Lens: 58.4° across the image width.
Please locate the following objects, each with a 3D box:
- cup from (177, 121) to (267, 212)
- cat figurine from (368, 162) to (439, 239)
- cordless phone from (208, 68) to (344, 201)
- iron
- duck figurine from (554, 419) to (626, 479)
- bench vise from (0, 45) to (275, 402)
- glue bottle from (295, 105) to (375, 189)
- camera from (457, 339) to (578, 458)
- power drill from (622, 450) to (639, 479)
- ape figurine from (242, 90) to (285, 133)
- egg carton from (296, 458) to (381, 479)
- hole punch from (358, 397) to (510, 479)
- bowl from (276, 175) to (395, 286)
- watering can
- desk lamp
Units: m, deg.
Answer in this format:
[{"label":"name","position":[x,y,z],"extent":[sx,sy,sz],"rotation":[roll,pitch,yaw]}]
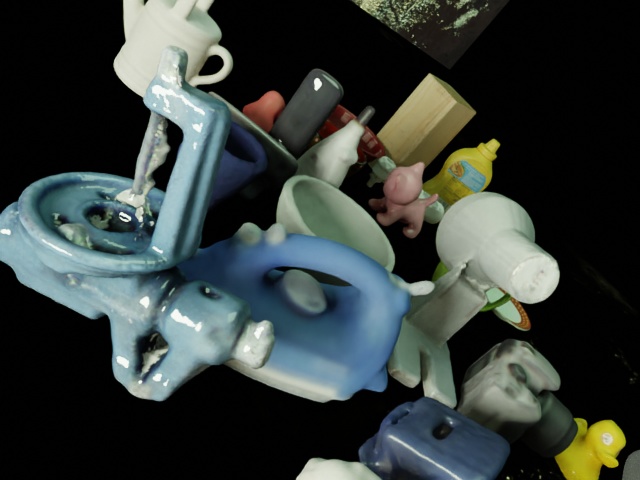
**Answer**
[{"label":"cup","position":[-0.124,-0.074,0.617],"extent":[0.091,0.095,0.118],"rotation":[47,27,11]},{"label":"cat figurine","position":[0.147,-0.075,0.963],"extent":[0.128,0.117,0.067],"rotation":[20,33,-37]},{"label":"cordless phone","position":[-0.067,-0.157,0.718],"extent":[0.148,0.185,0.094],"rotation":[38,26,-8]},{"label":"iron","position":[-0.022,0.047,0.519],"extent":[0.259,0.141,0.118],"rotation":[25,30,-30]},{"label":"duck figurine","position":[0.363,0.272,0.764],"extent":[0.077,0.086,0.104],"rotation":[38,26,-7]},{"label":"bench vise","position":[-0.102,-0.008,0.403],"extent":[0.208,0.219,0.121],"rotation":[32,27,-18]},{"label":"glue bottle","position":[0.018,-0.113,0.782],"extent":[0.037,0.173,0.078],"rotation":[10,40,-47]},{"label":"camera","position":[0.253,0.202,0.704],"extent":[0.137,0.100,0.143],"rotation":[44,26,5]},{"label":"power drill","position":[0.176,0.271,0.371],"extent":[0.076,0.208,0.229],"rotation":[36,26,-10]},{"label":"ape figurine","position":[-0.083,-0.174,0.829],"extent":[0.076,0.092,0.077],"rotation":[3,46,-52]},{"label":"egg carton","position":[0.034,0.229,0.398],"extent":[0.150,0.069,0.107],"rotation":[41,26,-2]},{"label":"hole punch","position":[0.107,0.193,0.529],"extent":[0.101,0.091,0.109],"rotation":[50,27,17]},{"label":"bowl","position":[0.006,0.003,0.701],"extent":[0.168,0.074,0.167],"rotation":[32,28,-19]},{"label":"watering can","position":[-0.185,-0.284,0.741],"extent":[0.173,0.193,0.100],"rotation":[27,30,-28]},{"label":"desk lamp","position":[0.184,0.061,0.695],"extent":[0.118,0.213,0.203],"rotation":[34,27,-15]}]
